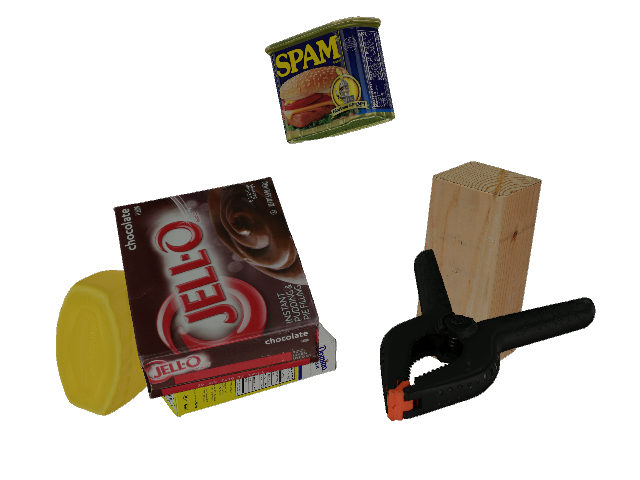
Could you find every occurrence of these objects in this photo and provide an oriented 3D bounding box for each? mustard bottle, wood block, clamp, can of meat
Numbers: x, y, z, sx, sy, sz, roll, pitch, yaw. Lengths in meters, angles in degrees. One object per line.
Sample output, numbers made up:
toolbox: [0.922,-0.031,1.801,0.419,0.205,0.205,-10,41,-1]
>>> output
mustard bottle: [-0.115,0.052,0.800,0.058,0.096,0.191,13,20,25]
wood block: [0.171,0.029,1.176,0.090,0.206,0.090,19,25,33]
clamp: [0.103,0.074,0.863,0.165,0.036,0.209,22,38,34]
can of meat: [0.009,-0.133,0.899,0.102,0.084,0.057,-12,-1,39]

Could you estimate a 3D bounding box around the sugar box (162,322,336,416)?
sugar box: [-0.081,0.115,1.074,0.176,0.048,0.093,-16,32,-24]

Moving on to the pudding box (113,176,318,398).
pudding box: [-0.057,0.022,0.562,0.090,0.039,0.113,-11,44,-9]
